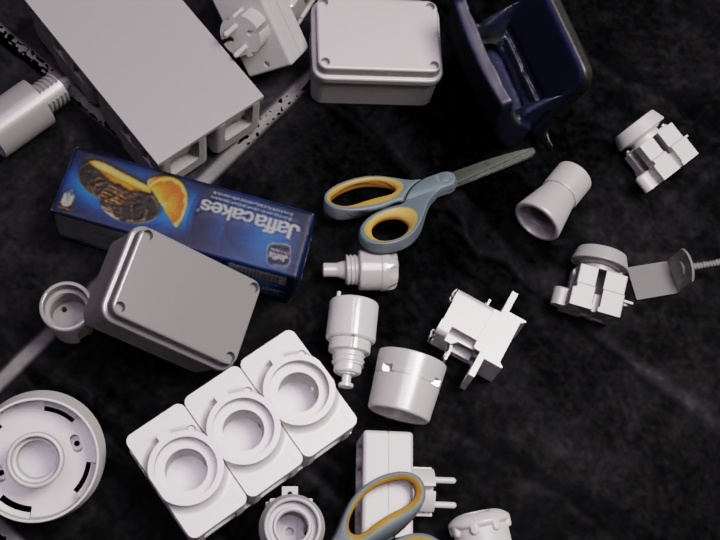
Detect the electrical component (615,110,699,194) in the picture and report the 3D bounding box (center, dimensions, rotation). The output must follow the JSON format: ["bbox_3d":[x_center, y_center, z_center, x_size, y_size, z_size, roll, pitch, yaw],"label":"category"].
[{"bbox_3d":[0.260,-0.108,0.954,0.066,0.048,0.055,-36,86,-18],"label":"electrical component"}]

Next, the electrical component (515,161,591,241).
[{"bbox_3d":[0.170,-0.062,0.929,0.044,0.044,0.065,39,65,7],"label":"electrical component"}]

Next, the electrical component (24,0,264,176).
[{"bbox_3d":[-0.181,-0.173,0.911,0.105,0.060,0.186,-36,78,-18],"label":"electrical component"}]

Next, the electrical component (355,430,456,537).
[{"bbox_3d":[0.037,0.169,0.823,0.076,0.047,0.083,3,70,-7],"label":"electrical component"}]

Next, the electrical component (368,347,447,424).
[{"bbox_3d":[0.036,0.092,0.848,0.055,0.055,0.047,16,72,-1],"label":"electrical component"}]

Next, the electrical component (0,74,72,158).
[{"bbox_3d":[-0.275,-0.134,0.893,0.081,0.043,0.043,-41,80,-19],"label":"electrical component"}]

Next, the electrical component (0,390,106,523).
[{"bbox_3d":[-0.240,0.139,0.801,0.099,0.064,0.099,2,83,-12],"label":"electrical component"}]

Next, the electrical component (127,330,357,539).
[{"bbox_3d":[-0.089,0.125,0.814,0.150,0.061,0.089,-34,78,-17],"label":"electrical component"}]

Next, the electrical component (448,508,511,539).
[{"bbox_3d":[0.095,0.214,0.817,0.048,0.048,0.062,-10,79,-11],"label":"electrical component"}]

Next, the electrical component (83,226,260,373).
[{"bbox_3d":[-0.142,0.024,0.823,0.113,0.057,0.078,28,67,-26],"label":"electrical component"}]

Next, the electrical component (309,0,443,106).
[{"bbox_3d":[0.013,-0.192,0.945,0.113,0.057,0.078,0,70,-7],"label":"electrical component"}]

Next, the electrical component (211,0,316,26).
[{"bbox_3d":[-0.079,-0.271,0.966,0.100,0.048,0.099,28,69,3],"label":"electrical component"}]

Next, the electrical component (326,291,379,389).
[{"bbox_3d":[-0.008,0.056,0.862,0.040,0.040,0.078,8,70,-5],"label":"electrical component"}]

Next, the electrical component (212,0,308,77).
[{"bbox_3d":[-0.093,-0.204,0.906,0.047,0.083,0.075,-9,30,30],"label":"electrical component"}]

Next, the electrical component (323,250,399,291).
[{"bbox_3d":[0.000,0.000,0.886,0.061,0.035,0.035,0,70,-5],"label":"electrical component"}]

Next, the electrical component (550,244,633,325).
[{"bbox_3d":[0.198,0.011,0.903,0.066,0.048,0.055,16,76,-1],"label":"electrical component"}]

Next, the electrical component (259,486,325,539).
[{"bbox_3d":[-0.052,0.193,0.798,0.048,0.055,0.066,2,70,-7],"label":"electrical component"}]

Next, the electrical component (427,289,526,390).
[{"bbox_3d":[0.094,0.052,0.876,0.064,0.042,0.081,29,68,5],"label":"electrical component"}]

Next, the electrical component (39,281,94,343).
[{"bbox_3d":[-0.226,0.035,0.837,0.040,0.046,0.040,2,70,-7],"label":"electrical component"}]
